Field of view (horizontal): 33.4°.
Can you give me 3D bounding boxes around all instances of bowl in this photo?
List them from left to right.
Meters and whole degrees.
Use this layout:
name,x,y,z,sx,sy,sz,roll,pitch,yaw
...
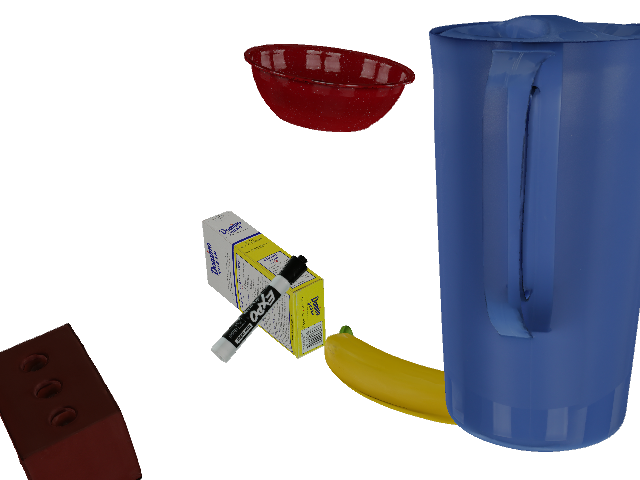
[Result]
name,x,y,z,sx,sy,sz,roll,pitch,yaw
bowl,0.005,-0.141,1.004,0.162,0.055,0.162,7,21,-3

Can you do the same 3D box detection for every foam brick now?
name,x,y,z,sx,sy,sz,roll,pitch,yaw
foam brick,-0.134,0.092,0.548,0.053,0.051,0.078,-24,42,-20

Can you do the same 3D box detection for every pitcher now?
name,x,y,z,sx,sy,sz,roll,pitch,yaw
pitcher,0.124,-0.004,0.610,0.149,0.243,0.145,-8,17,-22

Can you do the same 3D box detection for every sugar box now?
name,x,y,z,sx,sy,sz,roll,pitch,yaw
sugar box,-0.063,0.045,1.174,0.048,0.093,0.176,-23,40,-28

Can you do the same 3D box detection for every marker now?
name,x,y,z,sx,sy,sz,roll,pitch,yaw
marker,-0.053,0.060,0.969,0.020,0.121,0.020,37,-17,13

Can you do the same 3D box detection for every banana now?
name,x,y,z,sx,sy,sz,roll,pitch,yaw
banana,0.069,0.101,0.797,0.198,0.037,0.069,19,37,39
